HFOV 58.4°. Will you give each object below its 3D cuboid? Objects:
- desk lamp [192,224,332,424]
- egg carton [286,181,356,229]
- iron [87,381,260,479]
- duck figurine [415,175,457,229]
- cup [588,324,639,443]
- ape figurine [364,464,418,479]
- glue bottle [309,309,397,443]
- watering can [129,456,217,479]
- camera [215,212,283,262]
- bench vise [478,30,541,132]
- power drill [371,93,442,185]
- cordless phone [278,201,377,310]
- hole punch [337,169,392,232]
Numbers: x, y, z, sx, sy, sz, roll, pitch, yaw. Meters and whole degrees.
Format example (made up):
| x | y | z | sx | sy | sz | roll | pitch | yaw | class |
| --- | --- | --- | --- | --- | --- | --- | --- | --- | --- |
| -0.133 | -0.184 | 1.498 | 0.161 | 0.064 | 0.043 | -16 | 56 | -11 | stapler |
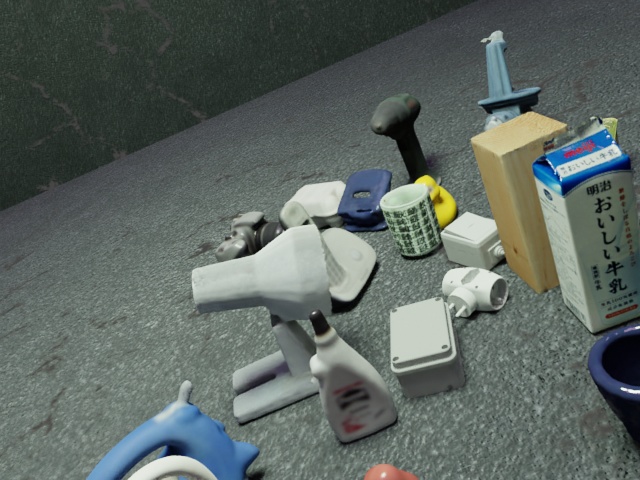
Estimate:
| x | y | z | sx | sy | sz | roll | pitch | yaw | class |
| --- | --- | --- | --- | --- | --- | --- | --- | --- | --- |
| -0.060 | 0.102 | 0.745 | 0.203 | 0.214 | 0.117 | -24 | 25 | 0 | desk lamp |
| -0.001 | -0.071 | 1.197 | 0.149 | 0.069 | 0.107 | -4 | 32 | 37 | egg carton |
| -0.197 | 0.277 | 0.612 | 0.259 | 0.142 | 0.118 | -40 | 29 | -30 | iron |
| 0.195 | -0.074 | 1.011 | 0.077 | 0.086 | 0.105 | -7 | 30 | 32 | duck figurine |
| 0.303 | 0.130 | 0.511 | 0.118 | 0.095 | 0.091 | -35 | 27 | -21 | cup |
| 0.068 | 0.236 | 0.516 | 0.076 | 0.092 | 0.078 | -8 | 30 | 32 | ape figurine |
| 0.024 | 0.146 | 0.633 | 0.078 | 0.173 | 0.037 | -25 | 25 | -1 | glue bottle |
| -0.115 | 0.266 | 0.500 | 0.172 | 0.194 | 0.101 | 1 | 35 | 42 | watering can |
| -0.116 | 0.002 | 1.121 | 0.136 | 0.101 | 0.143 | -4 | 32 | 36 | camera |
| 0.364 | -0.282 | 1.106 | 0.121 | 0.220 | 0.207 | -15 | 27 | 20 | bench vise |
| 0.165 | -0.180 | 1.099 | 0.075 | 0.209 | 0.230 | -12 | 28 | 24 | power drill |
| 0.008 | 0.003 | 0.909 | 0.093 | 0.185 | 0.148 | -8 | 30 | 31 | cordless phone |
| 0.092 | -0.076 | 1.100 | 0.108 | 0.091 | 0.101 | -2 | 33 | 39 | hole punch |
